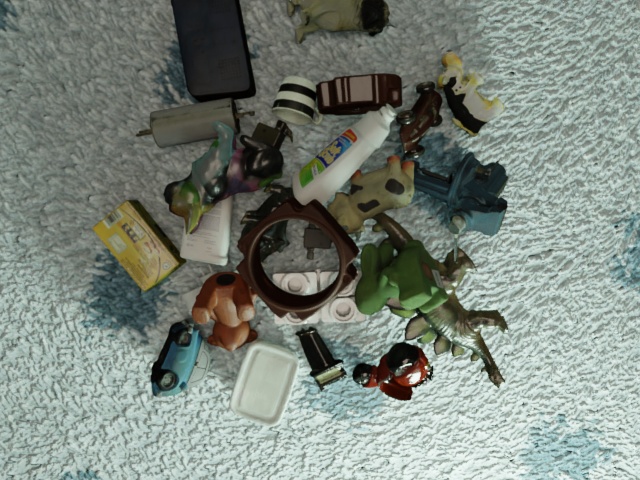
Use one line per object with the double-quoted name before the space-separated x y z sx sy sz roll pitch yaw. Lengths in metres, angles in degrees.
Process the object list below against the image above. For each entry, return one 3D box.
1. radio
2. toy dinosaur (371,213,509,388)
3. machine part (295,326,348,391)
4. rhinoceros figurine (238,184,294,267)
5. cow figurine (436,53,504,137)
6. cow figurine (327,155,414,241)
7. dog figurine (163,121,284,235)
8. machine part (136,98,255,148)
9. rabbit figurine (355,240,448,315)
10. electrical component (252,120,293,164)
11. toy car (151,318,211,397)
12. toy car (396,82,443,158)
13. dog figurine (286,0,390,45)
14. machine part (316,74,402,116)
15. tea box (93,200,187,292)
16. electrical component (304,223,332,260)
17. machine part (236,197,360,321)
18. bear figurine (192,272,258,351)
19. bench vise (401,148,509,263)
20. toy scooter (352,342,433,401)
"radio" -0.216 -0.399 1.092 0.131 0.073 0.229 -10 91 1
"toy dinosaur" 0.228 0.098 1.101 0.198 0.105 0.471 -31 81 5
"machine part" -0.001 0.246 1.140 0.084 0.039 0.138 -30 94 10
"rhinoceros figurine" -0.107 -0.028 1.113 0.112 0.073 0.190 30 91 -11
"cow figurine" 0.290 -0.297 1.102 0.098 0.068 0.167 -42 91 8
"cow figurine" 0.096 -0.077 1.058 0.195 0.085 0.127 -17 68 37
"dog figurine" -0.189 -0.101 1.035 0.191 0.108 0.219 24 90 -9
"machine part" -0.253 -0.239 1.096 0.243 0.079 0.079 -11 93 0
"rabbit figurine" 0.130 0.079 1.029 0.170 0.121 0.159 -28 73 29
"electrical component" -0.102 -0.201 1.117 0.078 0.045 0.102 21 90 27
"toy car" -0.281 0.251 1.115 0.103 0.109 0.161 27 81 -24
"toy car" 0.200 -0.236 1.047 0.053 0.202 0.089 1 126 28
"dog figurine" 0.034 -0.491 1.085 0.191 0.121 0.172 -14 96 -14
"machine part" 0.075 -0.280 1.051 0.179 0.179 0.056 -4 96 0
"tea box" -0.371 0.011 1.111 0.098 0.068 0.169 -37 93 2
"electrical component" -0.002 -0.003 1.134 0.063 0.021 0.094 5 92 -1
"machine part" -0.042 0.036 1.024 0.201 0.087 0.201 -40 94 12
"bear figurine" -0.182 0.163 1.061 0.120 0.132 0.195 0 123 -5
"bench vise" 0.257 -0.099 1.068 0.241 0.128 0.223 25 60 23
"toy scooter" 0.168 0.280 1.103 0.135 0.075 0.184 37 134 -19
